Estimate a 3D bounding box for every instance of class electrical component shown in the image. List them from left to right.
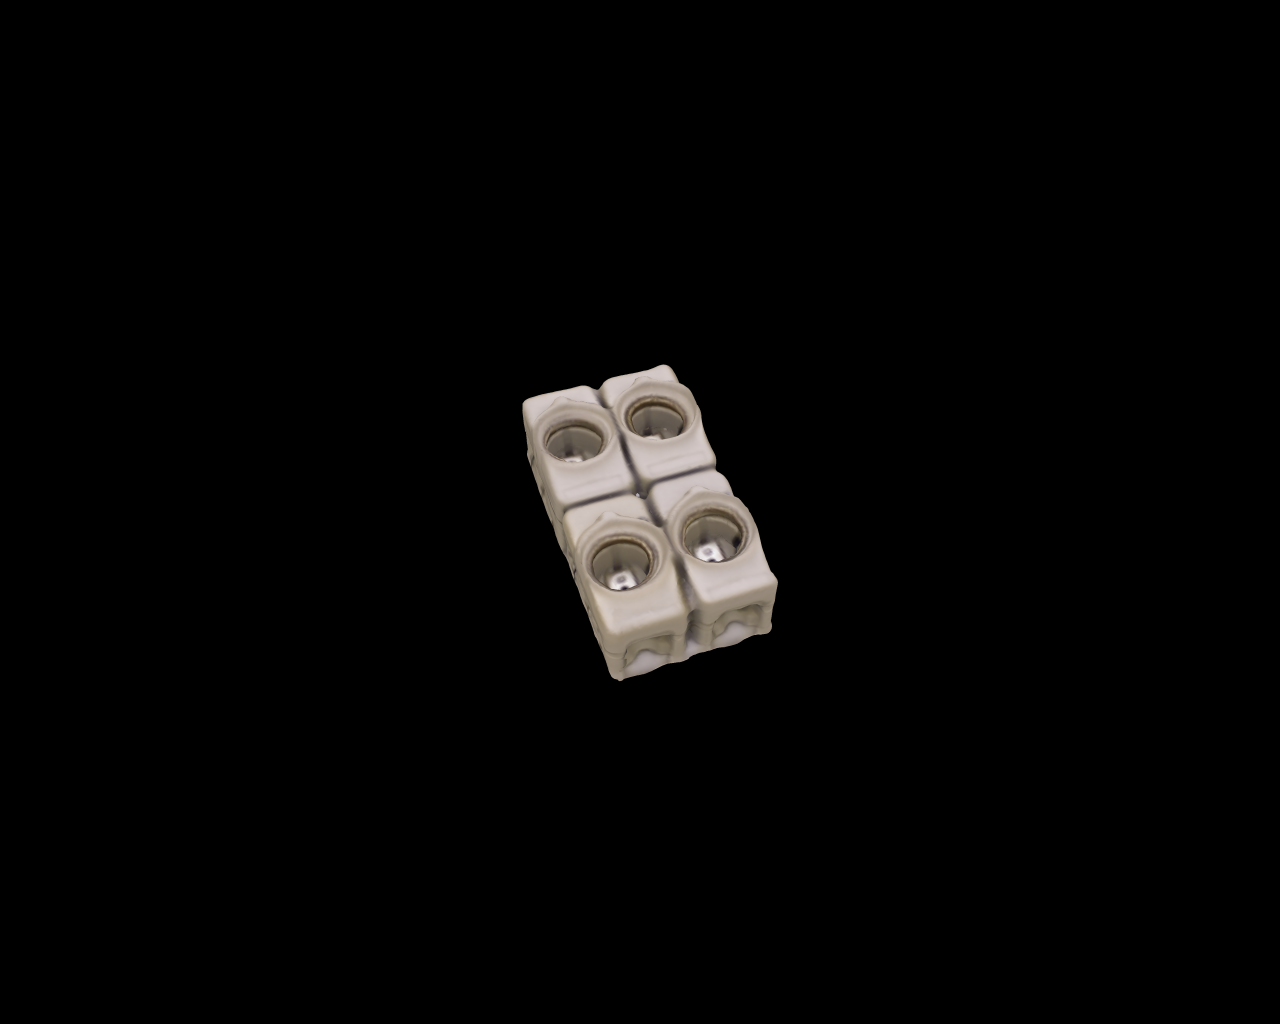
[{"bbox_3d":[0.001,-0.003,0.650,0.105,0.186,0.060,-15,-36,-11],"label":"electrical component"}]
